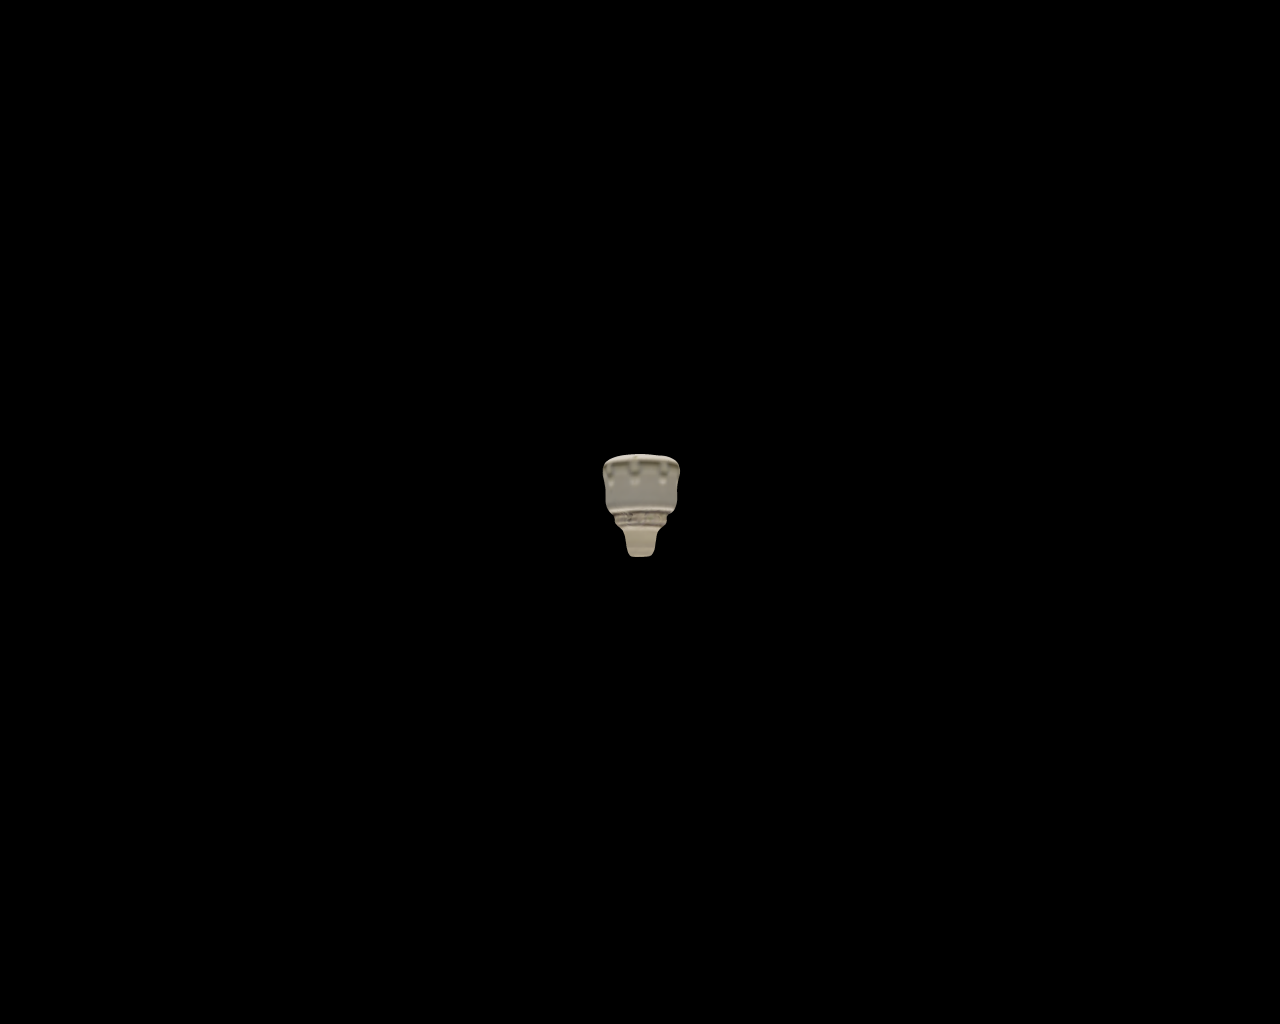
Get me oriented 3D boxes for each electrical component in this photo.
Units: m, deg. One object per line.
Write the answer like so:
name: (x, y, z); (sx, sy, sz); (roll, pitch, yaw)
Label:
electrical component: (0.001, -0.003, 0.650); (0.048, 0.062, 0.048); (0, -7, 0)
